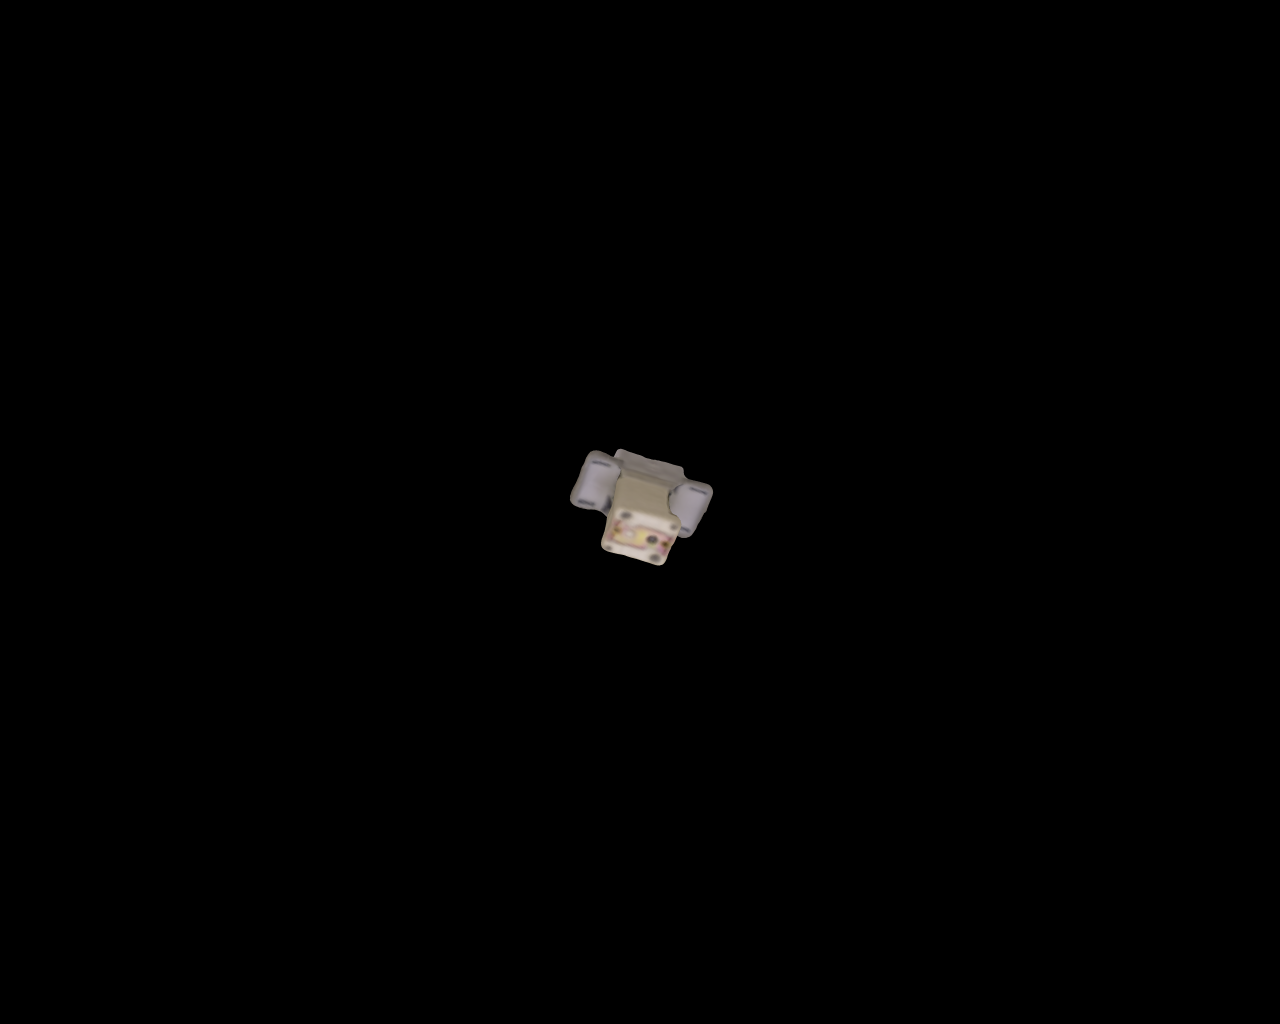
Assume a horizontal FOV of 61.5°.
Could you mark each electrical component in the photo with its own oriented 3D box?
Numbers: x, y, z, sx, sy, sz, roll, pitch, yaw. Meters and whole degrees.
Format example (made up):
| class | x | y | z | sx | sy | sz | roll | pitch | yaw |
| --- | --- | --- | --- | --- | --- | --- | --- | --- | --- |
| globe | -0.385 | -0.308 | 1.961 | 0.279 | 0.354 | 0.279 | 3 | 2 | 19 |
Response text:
| class | x | y | z | sx | sy | sz | roll | pitch | yaw |
| --- | --- | --- | --- | --- | --- | --- | --- | --- | --- |
| electrical component | 0.001 | -0.003 | 0.650 | 0.081 | 0.042 | 0.064 | 15 | 36 | -11 |
